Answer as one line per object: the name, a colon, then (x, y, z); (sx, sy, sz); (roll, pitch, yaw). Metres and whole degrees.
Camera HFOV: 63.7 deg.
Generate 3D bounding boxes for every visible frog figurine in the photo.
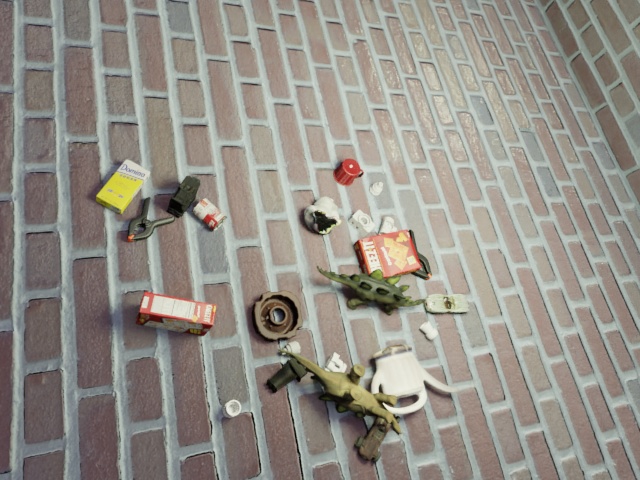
frog figurine: (0.006, -0.098, 1.951); (0.137, 0.120, 0.163); (6, 28, -12)

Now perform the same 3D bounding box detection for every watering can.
watering can: (0.314, 0.470, 1.781); (0.348, 0.102, 0.228); (-4, 66, -29)
